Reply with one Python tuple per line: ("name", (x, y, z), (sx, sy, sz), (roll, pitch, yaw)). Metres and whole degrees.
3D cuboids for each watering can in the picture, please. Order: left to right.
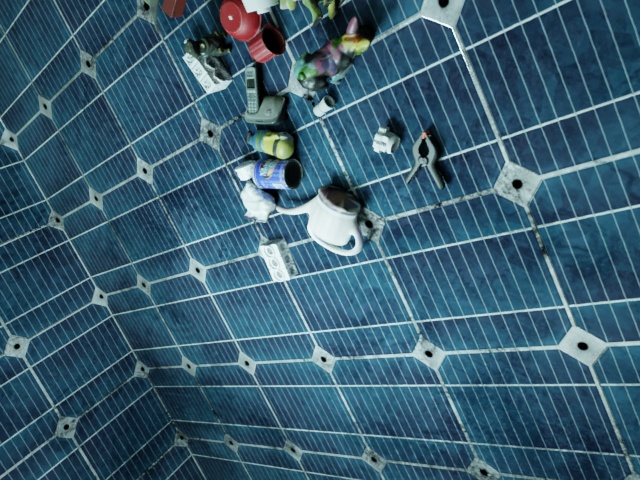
("watering can", (0.005, -0.086, 1.706), (0.350, 0.219, 0.106), (33, 39, 18))

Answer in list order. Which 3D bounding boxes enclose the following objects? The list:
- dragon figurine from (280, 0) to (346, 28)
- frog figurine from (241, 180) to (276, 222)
("dragon figurine", (-0.025, -0.703, 1.325), (0.123, 0.243, 0.406), (-36, 1, -21))
("frog figurine", (-0.226, -0.153, 1.832), (0.124, 0.156, 0.139), (-29, 39, -27))
